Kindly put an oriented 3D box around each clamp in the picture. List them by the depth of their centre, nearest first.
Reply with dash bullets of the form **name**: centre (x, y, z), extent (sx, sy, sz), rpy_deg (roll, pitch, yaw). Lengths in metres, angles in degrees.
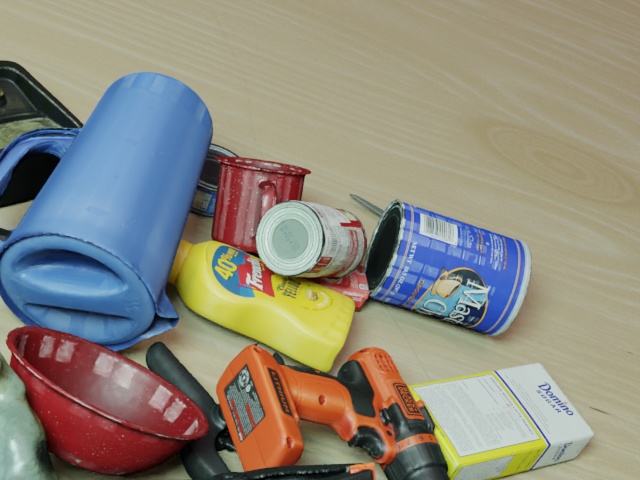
- **clamp**: centre (-0.067, 0.176, 0.719), extent (0.209, 0.036, 0.165), rpy_deg (-5, 1, -17)
- **clamp**: centre (-0.085, 0.144, 0.853), extent (0.120, 0.039, 0.171), rpy_deg (8, 35, -9)

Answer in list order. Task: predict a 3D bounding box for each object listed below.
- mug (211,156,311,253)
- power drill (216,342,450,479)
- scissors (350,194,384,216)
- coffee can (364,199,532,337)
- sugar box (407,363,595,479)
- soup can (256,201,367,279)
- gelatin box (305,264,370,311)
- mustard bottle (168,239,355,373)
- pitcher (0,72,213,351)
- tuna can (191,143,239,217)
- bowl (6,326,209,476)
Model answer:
- **mug**: centre (-0.057, -0.031, 1.017), extent (0.093, 0.081, 0.117), rpy_deg (7, 9, -14)
- **power drill**: centre (0.019, 0.156, 0.844), extent (0.187, 0.057, 0.184), rpy_deg (15, 34, -40)
- **scissors**: centre (0.133, -0.004, 1.188), extent (0.202, 0.016, 0.096), rpy_deg (40, 37, 18)
- **coffee can**: centre (0.125, 0.029, 1.069), extent (0.140, 0.103, 0.103), rpy_deg (18, 37, -11)
- **sugar box**: centre (0.156, 0.167, 0.966), extent (0.175, 0.048, 0.093), rpy_deg (0, 43, -37)
- **soup can**: centre (-0.006, 0.001, 0.969), extent (0.068, 0.068, 0.102), rpy_deg (42, 14, 20)
- **gelatin box**: centre (0.006, 0.026, 1.060), extent (0.073, 0.030, 0.089), rpy_deg (13, 37, -18)
- **mustard bottle**: centre (-0.066, 0.048, 0.964), extent (0.191, 0.058, 0.096), rpy_deg (24, 27, -2)
- **pitcher**: centre (-0.180, -0.039, 0.908), extent (0.145, 0.149, 0.242), rpy_deg (-8, 41, 20)
- **tuna can**: centre (-0.114, -0.063, 1.095), extent (0.086, 0.034, 0.086), rpy_deg (17, 36, -13)
- **bowl**: centre (-0.164, 0.125, 0.777), extent (0.162, 0.055, 0.162), rpy_deg (27, 4, -2)
